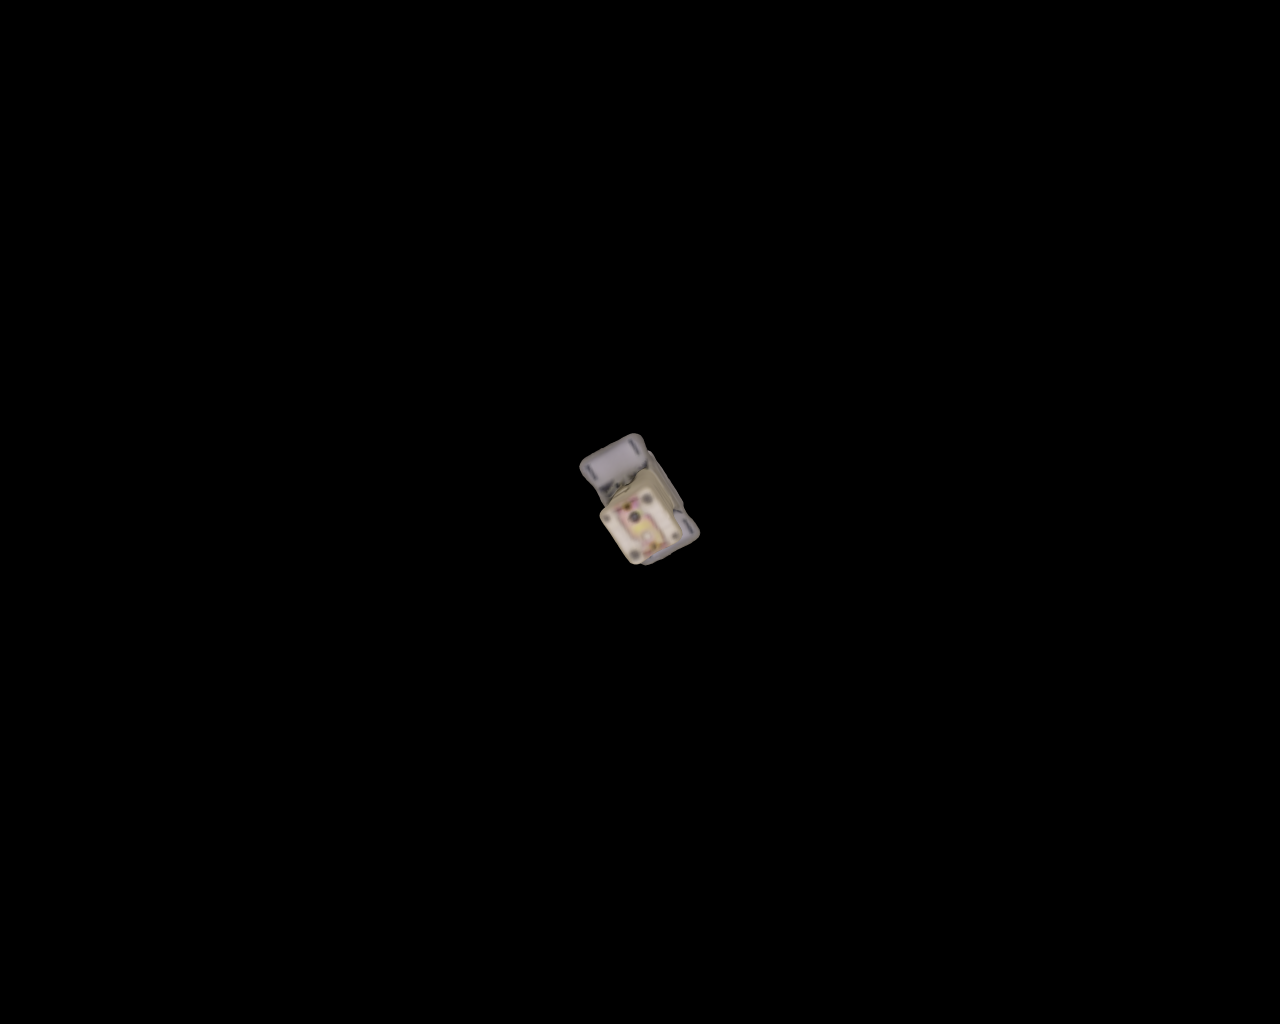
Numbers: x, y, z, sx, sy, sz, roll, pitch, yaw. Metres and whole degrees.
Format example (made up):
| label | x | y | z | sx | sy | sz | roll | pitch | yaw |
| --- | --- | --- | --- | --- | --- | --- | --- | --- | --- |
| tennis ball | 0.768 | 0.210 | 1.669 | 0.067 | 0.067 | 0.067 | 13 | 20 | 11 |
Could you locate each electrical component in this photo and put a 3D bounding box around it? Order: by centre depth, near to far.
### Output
| label | x | y | z | sx | sy | sz | roll | pitch | yaw |
| --- | --- | --- | --- | --- | --- | --- | --- | --- | --- |
| electrical component | 0.001 | -0.003 | 0.650 | 0.042 | 0.081 | 0.064 | -30 | 20 | 12 |
